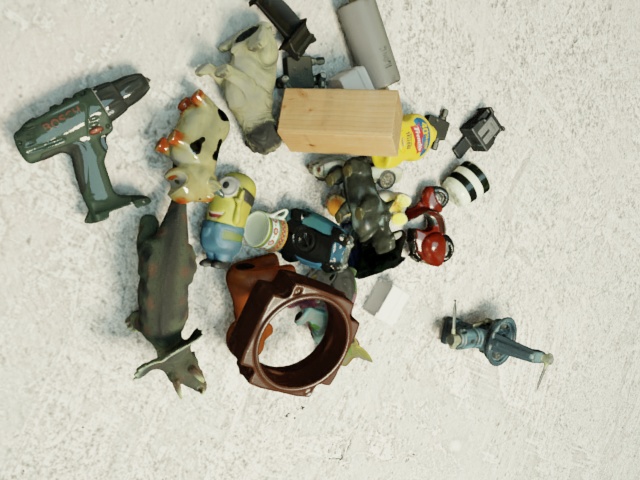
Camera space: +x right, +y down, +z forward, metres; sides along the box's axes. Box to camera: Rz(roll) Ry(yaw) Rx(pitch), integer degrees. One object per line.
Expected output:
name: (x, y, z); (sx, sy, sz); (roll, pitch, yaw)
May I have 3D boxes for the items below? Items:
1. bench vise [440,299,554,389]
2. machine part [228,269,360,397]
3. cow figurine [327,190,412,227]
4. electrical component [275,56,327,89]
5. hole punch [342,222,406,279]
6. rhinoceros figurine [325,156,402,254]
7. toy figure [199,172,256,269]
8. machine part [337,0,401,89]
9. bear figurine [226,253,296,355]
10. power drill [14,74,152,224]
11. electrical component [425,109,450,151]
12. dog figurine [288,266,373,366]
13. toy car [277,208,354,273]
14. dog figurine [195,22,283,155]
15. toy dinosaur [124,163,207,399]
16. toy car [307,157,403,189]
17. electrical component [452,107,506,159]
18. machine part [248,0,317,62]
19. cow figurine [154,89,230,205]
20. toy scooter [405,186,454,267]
bench vise: (0.409, 0.236, 1.239); (0.223, 0.241, 0.128); (19, 89, -43)
machine part: (-0.043, 0.169, 0.960); (0.201, 0.087, 0.201); (23, 95, -29)
cow figurine: (0.099, -0.075, 1.104); (0.167, 0.098, 0.068); (5, 105, 4)
electrical component: (-0.034, -0.309, 1.018); (0.102, 0.045, 0.078); (-5, 104, -25)
hole punch: (0.109, 0.011, 1.138); (0.142, 0.092, 0.115); (-19, 137, -23)
rhinoceros figurine: (0.086, -0.064, 1.009); (0.112, 0.073, 0.190); (-19, 88, -42)
toy figure: (-0.171, -0.036, 0.987); (0.082, 0.089, 0.180); (11, 91, 11)
machine part: (0.097, -0.380, 1.046); (0.079, 0.079, 0.243); (-29, 110, -17)
bear figurine: (-0.118, 0.138, 1.029); (0.132, 0.120, 0.195); (-12, 107, -27)
power drill: (-0.353, -0.143, 0.884); (0.232, 0.086, 0.207); (-25, 114, -17)
electrical component: (0.250, -0.247, 1.177); (0.063, 0.021, 0.094); (17, 93, -26)
dog figurine: (0.044, 0.165, 1.116); (0.191, 0.109, 0.219); (-48, 120, -1)
toy car: (-0.002, -0.003, 1.057); (0.103, 0.162, 0.109); (-24, 130, -65)
dog figurine: (-0.104, -0.271, 0.974); (0.172, 0.121, 0.190); (-43, 128, -6)
toy dinosaur: (-0.258, 0.076, 0.910); (0.131, 0.192, 0.404); (-3, 103, -27)
toy car: (0.071, -0.138, 1.086); (0.202, 0.074, 0.056); (2, 103, -26)
electrical component: (0.354, -0.235, 1.214); (0.119, 0.048, 0.074); (-46, 114, -12)
machine part: (-0.069, -0.399, 0.980); (0.138, 0.039, 0.084); (46, 64, -22)
cow figurine: (-0.210, -0.145, 0.921); (0.127, 0.085, 0.195); (34, 57, -31)
toy scooter: (0.222, -0.024, 1.180); (0.135, 0.075, 0.183); (-11, 102, -23)
